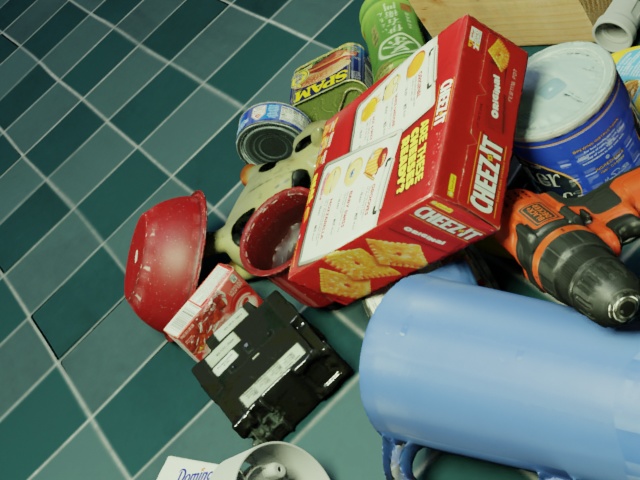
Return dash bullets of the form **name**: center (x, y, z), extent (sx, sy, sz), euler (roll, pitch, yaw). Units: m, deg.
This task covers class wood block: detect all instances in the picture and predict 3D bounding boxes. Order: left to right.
- **wood block**: center (0.205, -0.262, 1.109), extent (0.207, 0.090, 0.090), euler (7, 57, 46)

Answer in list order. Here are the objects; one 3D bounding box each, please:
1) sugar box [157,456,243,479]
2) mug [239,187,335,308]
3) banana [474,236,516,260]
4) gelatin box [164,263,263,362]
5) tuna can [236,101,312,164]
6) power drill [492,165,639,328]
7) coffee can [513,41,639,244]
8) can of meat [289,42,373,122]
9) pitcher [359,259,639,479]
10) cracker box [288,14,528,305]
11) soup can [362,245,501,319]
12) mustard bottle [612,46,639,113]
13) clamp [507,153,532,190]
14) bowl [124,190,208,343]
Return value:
- **sugar box**: center (-0.126, 0.271, 0.892), extent (0.094, 0.048, 0.176), euler (0, 49, 41)
- **mug**: center (-0.006, 0.001, 0.986), extent (0.117, 0.081, 0.093), euler (-53, 39, -3)
- **banana**: center (0.131, -0.037, 0.952), extent (0.198, 0.037, 0.070), euler (52, 125, 31)
- **gelatin box**: center (-0.097, 0.079, 1.040), extent (0.030, 0.073, 0.089), euler (22, 67, 49)
- **tuna can**: center (-0.050, -0.112, 1.184), extent (0.086, 0.086, 0.033), euler (-18, 44, 27)
- **power drill**: center (0.228, -0.015, 0.743), extent (0.187, 0.057, 0.184), euler (-21, 26, -6)
- **coffee can**: center (0.214, -0.075, 0.865), extent (0.103, 0.140, 0.103), euler (-24, 39, 21)
- **can of meat**: center (0.014, -0.169, 1.211), extent (0.102, 0.057, 0.084), euler (-23, 37, 22)
- **pitcher**: center (0.153, 0.113, 0.748), extent (0.243, 0.149, 0.144), euler (8, 27, 42)
- **cracker box**: center (0.067, -0.055, 0.855), extent (0.214, 0.072, 0.164), euler (-31, 40, 55)
- **soup can**: center (0.095, 0.047, 0.907), extent (0.102, 0.068, 0.068), euler (-32, 37, 13)
- **mustard bottle**: center (0.291, -0.128, 0.920), extent (0.192, 0.058, 0.096), euler (12, 60, 47)
- **clamp**: center (0.188, -0.108, 1.004), extent (0.120, 0.039, 0.171), euler (-35, 39, 35)
- **bowl**: center (-0.164, 0.022, 1.102), extent (0.162, 0.055, 0.162), euler (-169, 90, -71)
